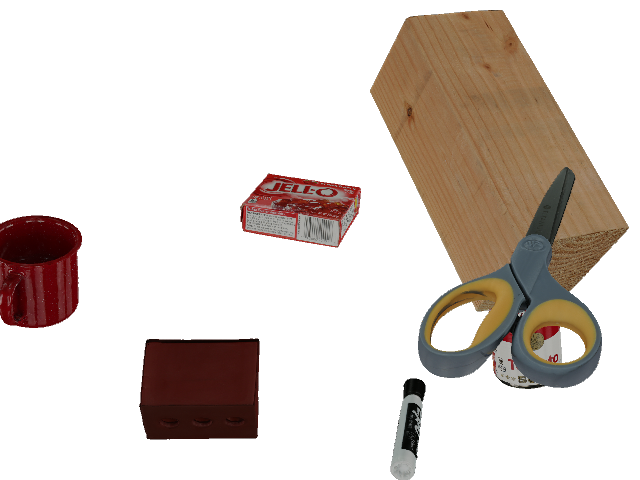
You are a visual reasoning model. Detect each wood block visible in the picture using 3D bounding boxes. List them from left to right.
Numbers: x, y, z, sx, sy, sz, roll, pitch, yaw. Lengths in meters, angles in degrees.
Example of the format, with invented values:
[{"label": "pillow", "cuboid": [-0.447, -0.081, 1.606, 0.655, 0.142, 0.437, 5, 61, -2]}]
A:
[{"label": "wood block", "cuboid": [0.125, -0.063, 0.792, 0.090, 0.206, 0.091, -9, -29, -25]}]

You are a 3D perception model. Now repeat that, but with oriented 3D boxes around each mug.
[{"label": "mug", "cuboid": [-0.286, 0.039, 1.055, 0.093, 0.081, 0.117, 9, 32, 5]}]

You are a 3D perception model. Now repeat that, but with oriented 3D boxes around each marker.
[{"label": "marker", "cuboid": [0.072, 0.148, 0.861, 0.020, 0.020, 0.121, 0, 26, 11]}]

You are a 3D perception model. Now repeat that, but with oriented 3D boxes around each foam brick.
[{"label": "foam brick", "cuboid": [-0.080, 0.101, 0.725, 0.078, 0.051, 0.053, -1, -37, -2]}]

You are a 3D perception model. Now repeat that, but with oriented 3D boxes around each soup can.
[{"label": "soup can", "cuboid": [0.197, 0.083, 1.028, 0.068, 0.102, 0.068, -7, 22, 3]}]

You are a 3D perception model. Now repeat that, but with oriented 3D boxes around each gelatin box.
[{"label": "gelatin box", "cuboid": [-0.016, -0.028, 0.929, 0.089, 0.030, 0.073, 10, 27, 13]}]

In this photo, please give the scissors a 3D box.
[{"label": "scissors", "cuboid": [0.127, 0.017, 0.565, 0.096, 0.016, 0.201, 21, 41, 33]}]
